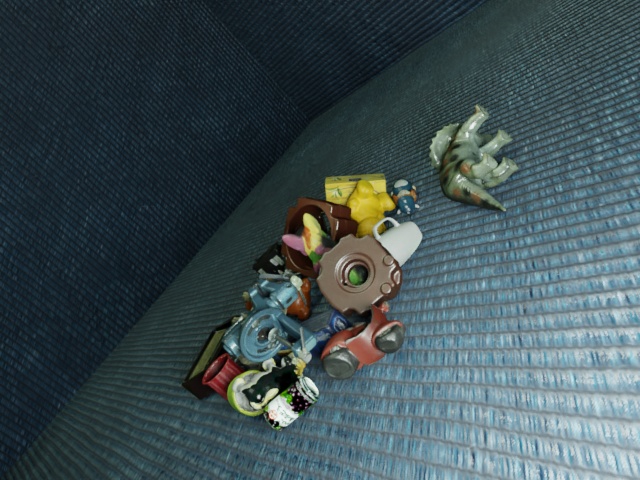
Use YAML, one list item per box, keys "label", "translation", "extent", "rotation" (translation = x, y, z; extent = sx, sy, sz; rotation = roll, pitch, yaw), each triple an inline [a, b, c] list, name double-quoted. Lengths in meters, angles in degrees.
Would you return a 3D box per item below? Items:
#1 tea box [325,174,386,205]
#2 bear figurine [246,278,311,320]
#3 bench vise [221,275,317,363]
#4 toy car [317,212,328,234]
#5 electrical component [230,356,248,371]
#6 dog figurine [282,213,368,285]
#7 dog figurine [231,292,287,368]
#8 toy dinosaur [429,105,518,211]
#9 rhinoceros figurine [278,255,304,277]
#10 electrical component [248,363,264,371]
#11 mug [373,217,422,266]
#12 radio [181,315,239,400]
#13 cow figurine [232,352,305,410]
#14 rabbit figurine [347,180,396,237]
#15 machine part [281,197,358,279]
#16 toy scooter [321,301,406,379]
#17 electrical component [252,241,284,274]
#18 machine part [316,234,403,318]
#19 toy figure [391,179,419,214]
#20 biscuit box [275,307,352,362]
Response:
- label: "tea box"
  translation: [0.102, -0.130, 1.520]
  extent: [0.170, 0.098, 0.068]
  rotation: [-6, 24, 4]
- label: "bear figurine"
  translation: [-0.095, 0.160, 1.430]
  extent: [0.196, 0.120, 0.132]
  rotation: [-7, -11, 23]
- label: "bench vise"
  translation: [-0.082, 0.176, 1.114]
  extent: [0.224, 0.128, 0.241]
  rotation: [-34, 36, -27]
- label: "toy car"
  translation: [-0.002, -0.013, 1.528]
  extent: [0.089, 0.053, 0.202]
  rotation: [138, 129, -63]
- label: "electrical component"
  translation: [-0.190, 0.300, 1.390]
  extent: [0.075, 0.047, 0.119]
  rotation: [-51, 19, -20]
- label: "dog figurine"
  translation: [0.020, 0.043, 1.230]
  extent: [0.108, 0.219, 0.192]
  rotation: [-46, 16, 4]
- label: "dog figurine"
  translation: [-0.132, 0.194, 1.258]
  extent: [0.191, 0.121, 0.172]
  rotation: [-134, 66, -76]
- label: "toy dinosaur"
  translation: [0.324, -0.156, 1.191]
  extent: [0.192, 0.131, 0.405]
  rotation: [-46, 16, 42]
- label: "rhinoceros figurine"
  translation: [-0.057, 0.040, 1.585]
  extent: [0.073, 0.112, 0.190]
  rotation: [0, 67, 60]
- label: "electrical component"
  translation: [-0.158, 0.318, 1.278]
  extent: [0.078, 0.045, 0.102]
  rotation: [-22, 28, 48]
- label: "mug"
  translation: [0.168, -0.002, 1.199]
  extent: [0.107, 0.109, 0.081]
  rotation: [-37, 7, -24]
- label: "radio"
  translation: [-0.281, 0.322, 1.503]
  extent: [0.131, 0.073, 0.230]
  rotation: [-34, 20, 32]
- label: "cow figurine"
  translation: [-0.088, 0.285, 1.108]
  extent: [0.167, 0.068, 0.098]
  rotation: [-30, 12, -28]
- label: "rabbit figurine"
  translation: [0.118, -0.051, 1.416]
  extent: [0.162, 0.121, 0.173]
  rotation: [-41, 36, 20]
- label: "machine part"
  translation: [-0.003, -0.004, 1.410]
  extent: [0.201, 0.087, 0.201]
  rotation: [16, 96, 46]
- label: "toy scooter"
  translation: [0.083, 0.178, 1.007]
  extent: [0.184, 0.075, 0.135]
  rotation: [-32, 21, 27]
- label: "electrical component"
  translation: [-0.124, 0.074, 1.660]
  extent: [0.134, 0.114, 0.058]
  rotation: [-35, 23, 27]
- label: "machine part"
  translation: [0.079, 0.073, 1.123]
  extent: [0.179, 0.179, 0.056]
  rotation: [-42, -25, 6]
- label: "toy figure"
  translation: [0.220, -0.115, 1.414]
  extent: [0.064, 0.057, 0.154]
  rotation: [-44, 17, 21]
- label: "biscuit box"
  translation: [-0.024, 0.217, 1.186]
  extent: [0.203, 0.059, 0.063]
  rotation: [-30, 22, 40]
